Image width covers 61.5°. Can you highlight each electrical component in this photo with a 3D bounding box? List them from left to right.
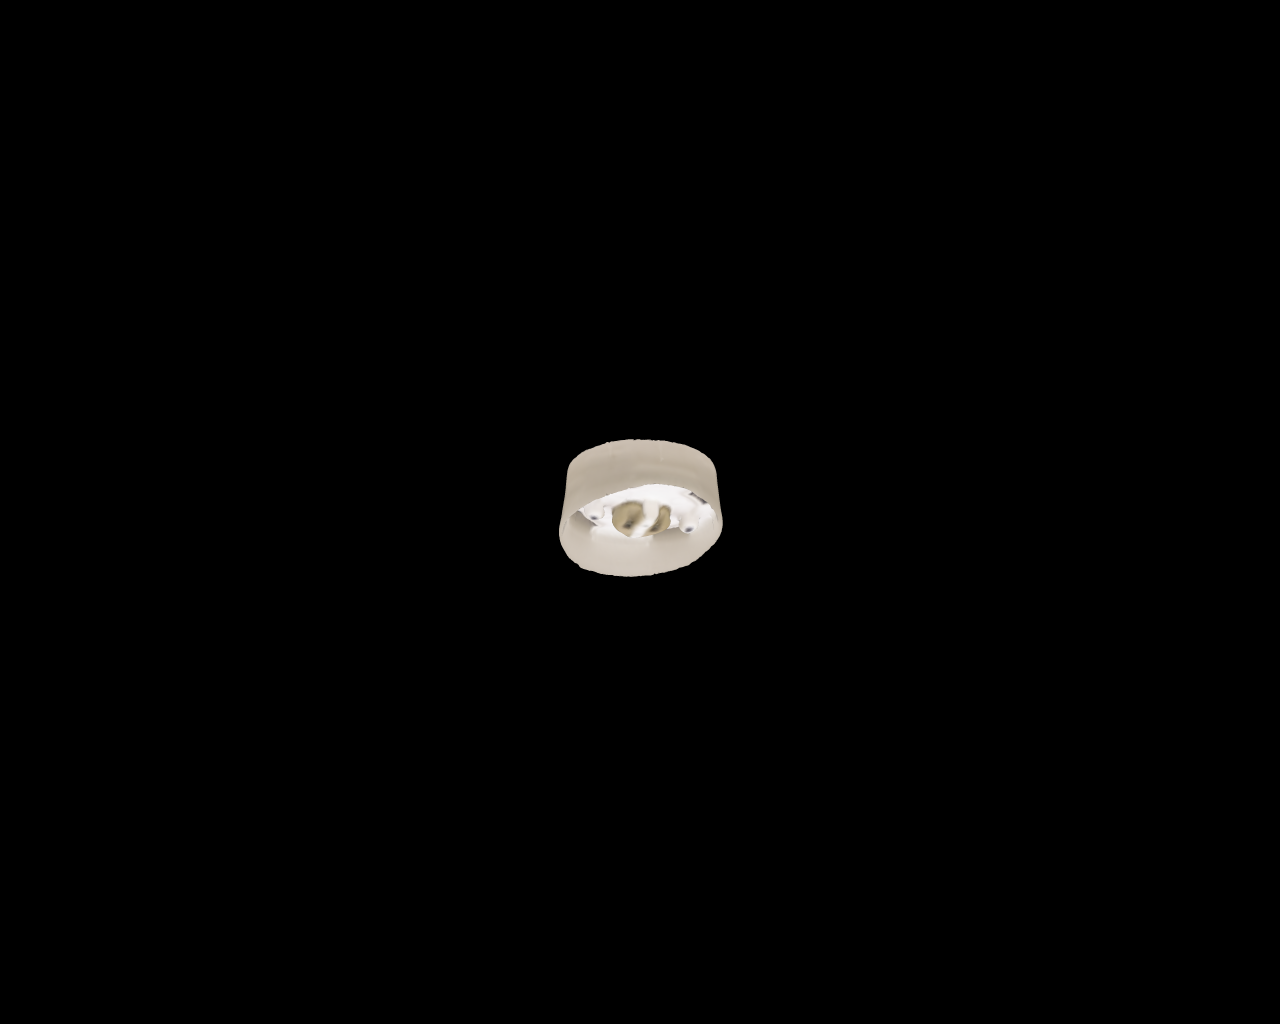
[{"bbox_3d":[0.001,-0.003,0.650,0.099,0.064,0.099,0,-22,0],"label":"electrical component"}]
